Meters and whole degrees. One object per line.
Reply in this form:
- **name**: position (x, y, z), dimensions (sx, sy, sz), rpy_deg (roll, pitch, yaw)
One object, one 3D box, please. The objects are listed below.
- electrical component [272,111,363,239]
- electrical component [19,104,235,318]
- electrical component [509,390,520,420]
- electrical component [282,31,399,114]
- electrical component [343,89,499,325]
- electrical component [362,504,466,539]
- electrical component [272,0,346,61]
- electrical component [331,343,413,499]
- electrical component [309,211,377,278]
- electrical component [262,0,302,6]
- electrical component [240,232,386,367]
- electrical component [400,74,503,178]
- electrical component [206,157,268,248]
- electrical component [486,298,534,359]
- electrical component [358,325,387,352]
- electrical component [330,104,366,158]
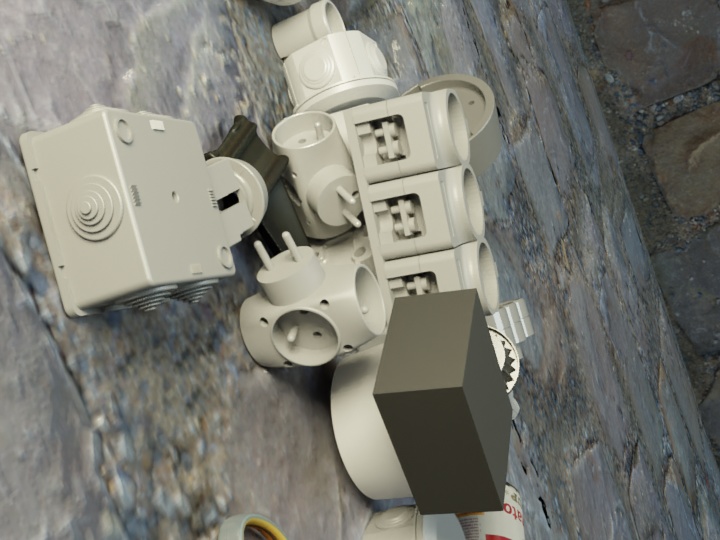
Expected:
- **electrical component**: position (-0.021, -0.055, 0.716), dimensions (0.079, 0.043, 0.077), rpy_deg (46, -22, 46)
- **electrical component**: position (-0.108, -0.029, 0.521), dimensions (0.100, 0.048, 0.099), rpy_deg (-9, 83, -69)
- **electrical component**: position (0.117, 0.114, 0.990), dimensions (0.081, 0.043, 0.043), rpy_deg (46, 34, -51)
- **electrical component**: position (-0.015, -0.137, 0.798), dimensions (0.080, 0.080, 0.051), rpy_deg (12, 58, -67)
- **electrical component**: position (0.046, -0.040, 0.717), dimensions (0.089, 0.062, 0.150), rpy_deg (-24, 103, -70)
- **electrical component**: position (0.040, 0.194, 0.721), dimensions (0.080, 0.051, 0.080), rpy_deg (51, 30, -45)
- **electrical component**: position (-0.038, -0.178, 0.817), dimensions (0.040, 0.046, 0.040), rpy_deg (51, 30, -45)
- **electrical component**: position (0.019, 0.102, 0.724), dimensions (0.108, 0.060, 0.108), rpy_deg (48, 34, -47)
- **electrical component**: position (0.000, 0.000, 0.760), dimensions (0.057, 0.058, 0.078), rpy_deg (53, 21, -40)
- **electrical component**: position (-0.062, -0.221, 0.781), dimensions (0.047, 0.055, 0.055), rpy_deg (-10, 84, -73)
- **electrical component**: position (-0.035, 0.013, 0.633), dimensions (0.079, 0.077, 0.044), rpy_deg (63, 23, -25)
- **electrical component**: position (0.080, -0.122, 0.994), dimensions (0.060, 0.108, 0.108), rpy_deg (61, 23, -45)
- **electrical component**: position (-0.082, -0.036, 0.599), dimensions (0.055, 0.048, 0.066), rpy_deg (-38, 110, -60)
- **electrical component**: position (0.139, 0.074, 1.063), dimensions (0.138, 0.052, 0.073), rpy_deg (-12, 86, -69)
- **electrical component**: position (0.023, 0.046, 0.802), dimensions (0.045, 0.045, 0.055), rpy_deg (61, 24, -29)
- **electrical component**: position (-0.023, -0.093, 0.761), dimensions (0.044, 0.065, 0.044), rpy_deg (-4, 90, -82)
